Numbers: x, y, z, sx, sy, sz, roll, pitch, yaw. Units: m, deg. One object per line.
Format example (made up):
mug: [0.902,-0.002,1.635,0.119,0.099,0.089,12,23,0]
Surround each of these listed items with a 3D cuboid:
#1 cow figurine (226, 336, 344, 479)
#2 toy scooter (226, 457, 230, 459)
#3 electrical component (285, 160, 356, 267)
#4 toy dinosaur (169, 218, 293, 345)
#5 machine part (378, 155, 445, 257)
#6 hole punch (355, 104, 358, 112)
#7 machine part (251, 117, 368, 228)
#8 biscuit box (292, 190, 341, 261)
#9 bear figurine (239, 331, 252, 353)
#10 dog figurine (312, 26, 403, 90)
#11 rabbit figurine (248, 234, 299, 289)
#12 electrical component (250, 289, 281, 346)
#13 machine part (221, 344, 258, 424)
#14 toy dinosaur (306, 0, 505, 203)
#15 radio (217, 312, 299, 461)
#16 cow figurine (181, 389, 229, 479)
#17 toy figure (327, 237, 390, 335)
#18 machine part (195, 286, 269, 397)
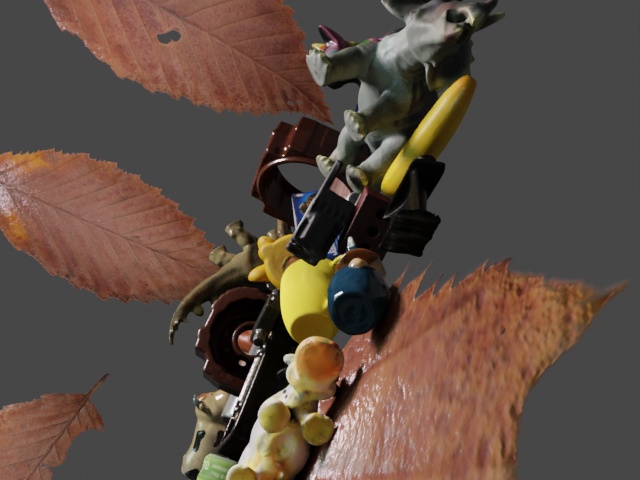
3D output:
cow figurine: [-0.024,0.168,0.517,0.167,0.068,0.098,-63,-1,0]
toy scooter: [-0.154,0.380,0.741,0.184,0.075,0.135,-62,4,-21]
electrical component: [0.008,-0.032,0.640,0.119,0.048,0.075,-59,4,-18]
toy dinosaur: [-0.118,0.058,1.041,0.471,0.199,0.105,-23,-30,-40]
machine part: [0.088,-0.034,0.516,0.084,0.039,0.139,-55,7,30]
hole punch: [0.097,-0.204,1.038,0.142,0.092,0.115,-111,43,-79]
machine part: [-0.010,-0.100,0.939,0.201,0.201,0.087,123,169,-55]
biscuit box: [-0.002,-0.002,0.794,0.203,0.063,0.059,-105,8,-56]
bear figurine: [-0.120,0.164,1.218,0.120,0.132,0.195,-6,-60,-59]
dog figurine: [0.097,-0.350,1.010,0.191,0.219,0.108,-66,8,-9]
rabbit figurine: [-0.042,0.058,0.932,0.173,0.163,0.122,49,-127,-76]
electrical component: [-0.069,0.103,0.714,0.063,0.021,0.094,-63,5,15]
machine part: [-0.097,0.232,0.899,0.243,0.079,0.079,-67,5,-33]
toy dinosaur: [0.093,-0.162,0.669,0.192,0.131,0.404,-30,-18,-12]
radio: [-0.060,0.186,0.736,0.131,0.073,0.229,-58,7,51]
cow figurine: [-0.227,0.403,1.119,0.085,0.127,0.195,155,138,-78]
toy figure: [0.039,0.043,0.530,0.064,0.058,0.154,-58,2,18]
machine part: [-0.110,0.165,0.856,0.056,0.179,0.179,116,177,-58]
